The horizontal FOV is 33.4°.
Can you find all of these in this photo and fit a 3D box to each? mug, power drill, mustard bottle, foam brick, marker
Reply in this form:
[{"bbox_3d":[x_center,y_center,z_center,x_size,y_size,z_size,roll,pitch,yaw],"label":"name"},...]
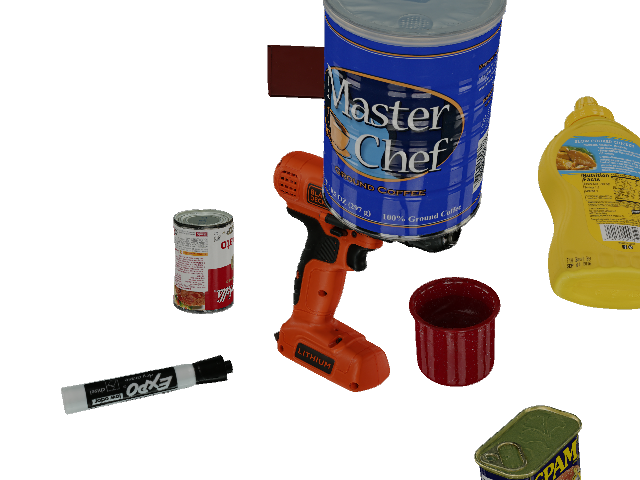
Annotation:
[{"bbox_3d":[0.146,0.091,1.119,0.093,0.081,0.117,12,37,26],"label":"mug"},{"bbox_3d":[0.031,0.030,0.909,0.185,0.188,0.057,24,27,38],"label":"power drill"},{"bbox_3d":[0.223,-0.039,0.849,0.096,0.191,0.058,3,-35,-3],"label":"mustard bottle"},{"bbox_3d":[-0.015,-0.171,1.083,0.078,0.051,0.053,1,12,-5],"label":"foam brick"},{"bbox_3d":[-0.121,0.101,0.756,0.121,0.020,0.020,-10,3,-16],"label":"marker"}]

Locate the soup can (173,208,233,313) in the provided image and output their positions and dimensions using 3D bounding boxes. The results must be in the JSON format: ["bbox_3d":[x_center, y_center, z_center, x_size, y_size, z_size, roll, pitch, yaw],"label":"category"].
[{"bbox_3d":[-0.131,0.022,1.189,0.068,0.102,0.068,2,18,-1],"label":"soup can"}]

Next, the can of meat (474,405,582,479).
[{"bbox_3d":[0.180,0.204,0.908,0.058,0.084,0.101,13,31,42],"label":"can of meat"}]

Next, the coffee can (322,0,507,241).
[{"bbox_3d":[0.052,-0.085,0.638,0.103,0.140,0.103,0,40,0],"label":"coffee can"}]
